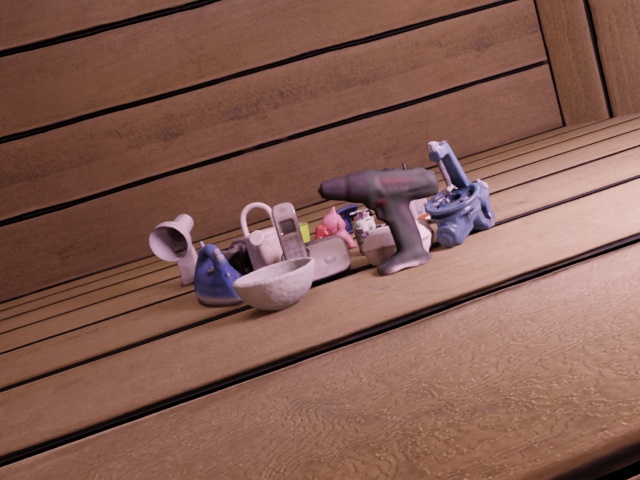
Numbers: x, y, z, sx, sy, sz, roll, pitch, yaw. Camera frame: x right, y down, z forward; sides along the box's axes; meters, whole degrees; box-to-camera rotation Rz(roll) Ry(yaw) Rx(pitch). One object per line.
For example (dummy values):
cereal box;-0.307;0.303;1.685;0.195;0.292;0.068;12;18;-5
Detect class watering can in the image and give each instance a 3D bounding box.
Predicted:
watering can;-0.145;-0.003;1.489;0.101;0.194;0.172;-19;8;-17

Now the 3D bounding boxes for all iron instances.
iron;-0.240;0.072;1.356;0.119;0.141;0.257;-20;8;-21

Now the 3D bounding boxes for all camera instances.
camera;-0.206;0.041;1.657;0.136;0.101;0.143;-12;9;34

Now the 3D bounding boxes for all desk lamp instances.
desk lamp;-0.424;0.030;1.787;0.117;0.213;0.203;-15;8;13

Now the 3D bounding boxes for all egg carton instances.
egg carton;0.168;0.004;1.227;0.150;0.069;0.107;-14;8;20

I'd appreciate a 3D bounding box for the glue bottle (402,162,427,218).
glue bottle;0.268;-0.142;1.665;0.078;0.173;0.037;-24;10;-40

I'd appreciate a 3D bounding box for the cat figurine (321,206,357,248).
cat figurine;0.045;-0.032;1.573;0.067;0.118;0.127;-18;8;-9

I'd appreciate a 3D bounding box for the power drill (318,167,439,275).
power drill;0.130;-0.044;1.123;0.229;0.208;0.075;-17;8;-3

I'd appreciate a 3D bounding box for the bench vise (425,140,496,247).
bench vise;0.286;-0.111;1.227;0.121;0.220;0.208;-13;9;27

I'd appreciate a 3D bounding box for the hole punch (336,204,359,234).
hole punch;0.070;-0.061;1.831;0.109;0.091;0.100;-22;9;-33

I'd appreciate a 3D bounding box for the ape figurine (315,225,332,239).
ape figurine;0.013;0.005;1.470;0.076;0.092;0.078;-15;8;16

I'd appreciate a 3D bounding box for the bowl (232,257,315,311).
bowl;-0.081;0.093;1.110;0.167;0.075;0.167;-17;8;3

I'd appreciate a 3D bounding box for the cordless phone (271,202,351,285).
cordless phone;-0.022;0.000;1.232;0.147;0.185;0.094;-18;8;-5
